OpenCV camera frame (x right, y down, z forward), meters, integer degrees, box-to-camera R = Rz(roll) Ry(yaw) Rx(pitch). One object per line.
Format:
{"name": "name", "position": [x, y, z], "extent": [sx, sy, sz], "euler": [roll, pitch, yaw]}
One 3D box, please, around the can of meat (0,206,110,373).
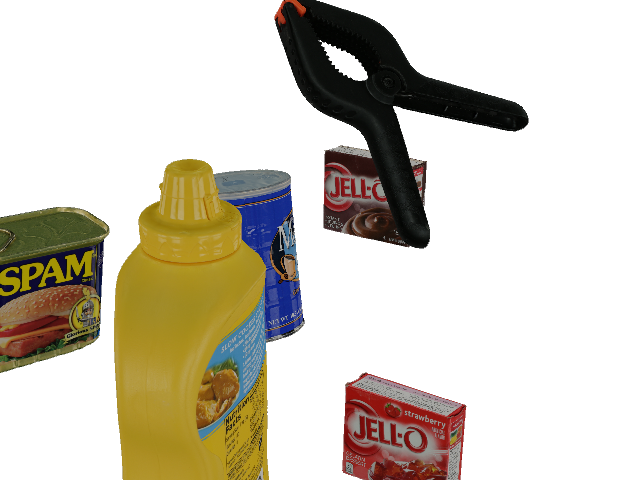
{"name": "can of meat", "position": [-0.192, 0.032, 0.701], "extent": [0.101, 0.084, 0.058], "euler": [-14, 31, -41]}

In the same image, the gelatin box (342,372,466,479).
{"name": "gelatin box", "position": [0.059, 0.144, 0.773], "extent": [0.089, 0.073, 0.030], "euler": [14, 21, 32]}

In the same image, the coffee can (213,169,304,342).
{"name": "coffee can", "position": [-0.072, 0.013, 0.978], "extent": [0.103, 0.140, 0.103], "euler": [-5, 14, 1]}

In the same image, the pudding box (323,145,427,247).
{"name": "pudding box", "position": [0.057, -0.049, 1.151], "extent": [0.114, 0.090, 0.039], "euler": [12, 23, 30]}

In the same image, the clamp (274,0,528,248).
{"name": "clamp", "position": [0.044, -0.101, 0.804], "extent": [0.210, 0.164, 0.036], "euler": [37, -32, -3]}

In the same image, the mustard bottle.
{"name": "mustard bottle", "position": [-0.053, 0.058, 0.455], "extent": [0.058, 0.192, 0.096], "euler": [9, 26, 16]}
